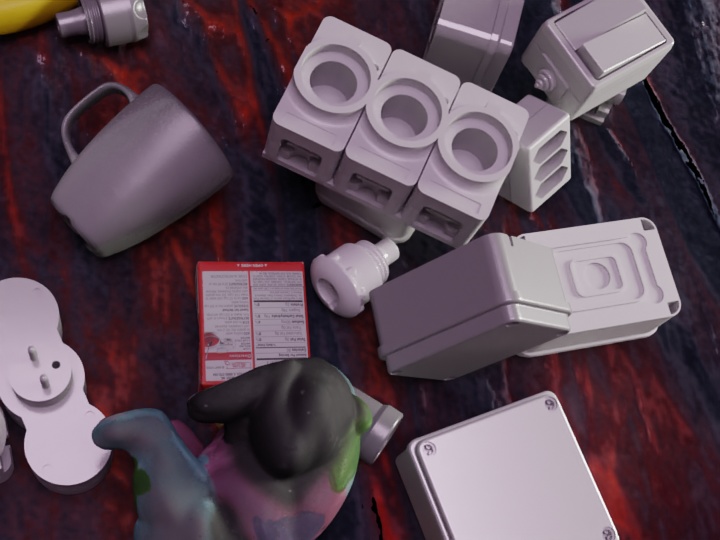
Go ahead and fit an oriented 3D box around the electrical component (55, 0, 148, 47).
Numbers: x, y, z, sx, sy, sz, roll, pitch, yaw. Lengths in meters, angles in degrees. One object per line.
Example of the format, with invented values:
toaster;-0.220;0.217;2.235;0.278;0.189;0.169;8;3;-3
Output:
electrical component;-0.186;-0.181;0.773;0.062;0.043;0.043;-16;74;-16

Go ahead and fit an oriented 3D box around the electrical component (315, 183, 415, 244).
electrical component;0.027;-0.084;0.773;0.078;0.057;0.113;31;67;1

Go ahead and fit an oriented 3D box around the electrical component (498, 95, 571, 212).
electrical component;0.111;-0.093;0.794;0.047;0.065;0.077;-40;53;-22

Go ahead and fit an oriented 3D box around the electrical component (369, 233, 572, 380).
electrical component;0.071;0.027;0.702;0.078;0.113;0.057;12;59;-47

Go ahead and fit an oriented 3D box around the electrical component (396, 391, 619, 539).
electrical component;0.094;0.149;0.699;0.109;0.056;0.108;-17;74;-17

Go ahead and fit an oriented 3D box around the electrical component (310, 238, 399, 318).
electrical component;0.000;0.000;0.744;0.062;0.048;0.048;-35;80;-31

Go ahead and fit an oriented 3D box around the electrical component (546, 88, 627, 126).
electrical component;0.181;-0.169;0.841;0.056;0.050;0.089;22;67;-3

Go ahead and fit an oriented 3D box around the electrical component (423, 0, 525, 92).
electrical component;0.090;-0.198;0.818;0.057;0.078;0.113;17;67;-3

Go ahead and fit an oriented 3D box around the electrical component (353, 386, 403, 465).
electrical component;-0.001;0.099;0.708;0.046;0.040;0.040;33;67;8

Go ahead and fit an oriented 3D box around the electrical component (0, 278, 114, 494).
electrical component;-0.195;0.067;0.660;0.052;0.073;0.138;-22;76;-19

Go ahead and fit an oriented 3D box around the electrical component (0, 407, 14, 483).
electrical component;-0.241;0.104;0.646;0.058;0.057;0.078;-10;72;-15

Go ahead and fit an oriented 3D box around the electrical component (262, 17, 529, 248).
electrical component;0.024;-0.091;0.708;0.150;0.061;0.089;25;67;-2

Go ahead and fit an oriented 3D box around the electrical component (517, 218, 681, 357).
electrical component;0.158;0.013;0.763;0.113;0.057;0.078;-8;71;-15

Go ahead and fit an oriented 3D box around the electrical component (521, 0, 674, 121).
electrical component;0.166;-0.156;0.771;0.096;0.061;0.061;-30;80;-19
